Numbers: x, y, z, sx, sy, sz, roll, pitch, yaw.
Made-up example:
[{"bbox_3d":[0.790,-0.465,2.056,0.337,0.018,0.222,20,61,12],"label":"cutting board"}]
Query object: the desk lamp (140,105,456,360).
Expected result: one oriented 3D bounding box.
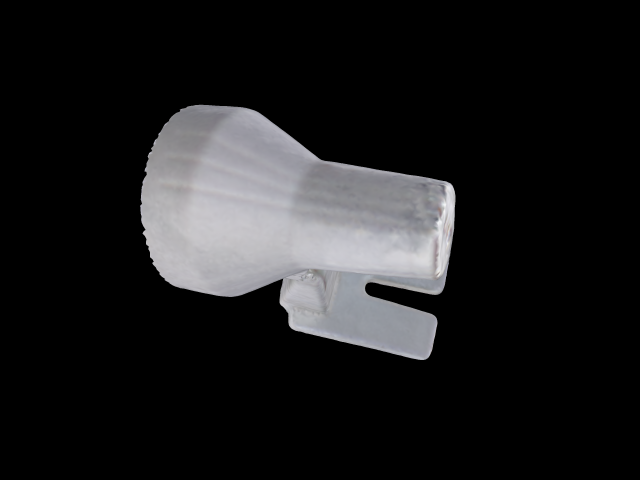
[{"bbox_3d":[0.004,0.001,0.400,0.203,0.213,0.118,13,74,4],"label":"desk lamp"}]
